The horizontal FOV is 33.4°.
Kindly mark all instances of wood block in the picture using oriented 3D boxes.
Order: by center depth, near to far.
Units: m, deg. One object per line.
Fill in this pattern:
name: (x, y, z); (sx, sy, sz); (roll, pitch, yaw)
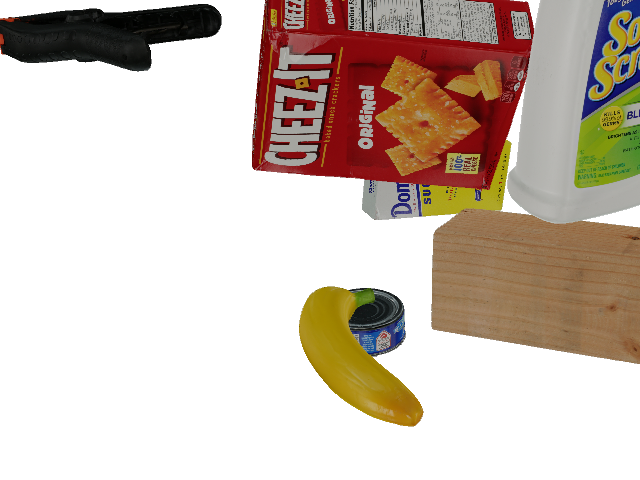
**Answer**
wood block: (0.204, 0.035, 0.888); (0.206, 0.090, 0.090); (8, 19, 26)

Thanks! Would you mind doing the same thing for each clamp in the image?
clamp: (-0.162, -0.155, 0.797); (0.172, 0.039, 0.120); (11, 22, 29)

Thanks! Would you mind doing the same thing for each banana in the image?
banana: (0.021, 0.076, 0.780); (0.069, 0.037, 0.198); (-8, 25, -5)

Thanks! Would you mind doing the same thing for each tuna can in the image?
tuna can: (0.044, 0.083, 1.093); (0.086, 0.034, 0.086); (-3, 26, 1)

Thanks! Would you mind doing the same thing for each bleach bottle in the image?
bleach bottle: (0.172, -0.139, 0.649); (0.102, 0.251, 0.068); (-14, 31, -18)

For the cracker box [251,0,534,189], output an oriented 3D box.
cracker box: (0.054, -0.124, 0.890); (0.213, 0.072, 0.164); (4, -39, -5)

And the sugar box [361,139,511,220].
sugar box: (0.141, -0.078, 1.296); (0.176, 0.093, 0.048); (-7, 25, -22)
